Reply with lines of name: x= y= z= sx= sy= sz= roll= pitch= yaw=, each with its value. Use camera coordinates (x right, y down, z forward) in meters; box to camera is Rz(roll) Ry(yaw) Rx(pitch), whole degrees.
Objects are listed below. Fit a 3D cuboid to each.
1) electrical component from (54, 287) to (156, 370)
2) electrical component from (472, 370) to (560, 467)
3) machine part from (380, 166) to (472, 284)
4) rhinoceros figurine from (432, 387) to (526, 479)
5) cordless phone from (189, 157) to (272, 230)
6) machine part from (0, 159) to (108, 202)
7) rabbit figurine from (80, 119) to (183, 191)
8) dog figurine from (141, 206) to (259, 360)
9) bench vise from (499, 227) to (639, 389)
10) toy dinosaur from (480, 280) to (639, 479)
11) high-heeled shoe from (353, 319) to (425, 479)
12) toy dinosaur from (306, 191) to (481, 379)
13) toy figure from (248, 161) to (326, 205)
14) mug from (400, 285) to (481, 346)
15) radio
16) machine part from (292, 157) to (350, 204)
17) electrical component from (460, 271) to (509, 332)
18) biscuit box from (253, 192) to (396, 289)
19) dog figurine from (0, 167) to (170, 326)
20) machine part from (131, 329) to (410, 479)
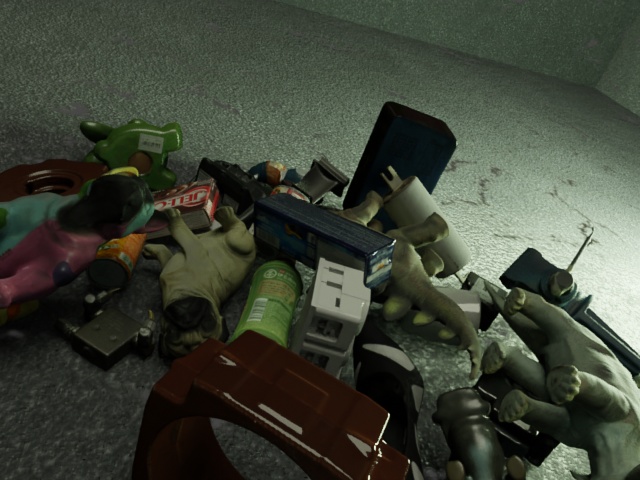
electrical component: x=-0.238 y=0.099 z=0.612 sx=0.102 sy=0.045 sz=0.078 roll=31 pitch=33 yaw=18
electrical component: x=0.248 y=0.214 z=0.683 sx=0.115 sy=0.058 sz=0.134 roll=31 pitch=35 yaw=21
machine part: x=0.179 y=-0.020 z=0.910 sx=0.243 sy=0.079 sz=0.079 roll=53 pitch=32 yaw=-10
rhinoceros figurine: x=0.168 y=0.241 z=0.537 sx=0.073 sy=0.112 sz=0.190 roll=-19 pitch=60 yaw=9
cordless phone: x=-0.119 y=-0.080 z=0.930 sx=0.147 sy=0.088 sz=0.184 roll=36 pitch=25 yaw=25
machine part: x=-0.368 y=-0.058 z=0.738 sx=0.179 sy=0.056 sz=0.179 roll=2 pitch=31 yaw=-1
rabbit figurine: x=-0.316 y=-0.146 z=0.905 sx=0.159 sy=0.121 sz=0.170 roll=-1 pitch=19 yaw=-18
dog figurine: x=-0.133 y=0.065 z=0.689 sx=0.172 sy=0.121 sz=0.191 roll=-5 pitch=54 yaw=-29
bench vise: x=0.375 y=0.118 z=0.780 sx=0.129 sy=0.223 sz=0.241 roll=-40 pitch=69 yaw=-18
toy dinosaur: x=0.303 y=0.171 z=0.626 sx=0.192 sy=0.131 sz=0.405 roll=31 pitch=27 yaw=-6
high-heeled shoe: x=0.056 y=0.197 z=0.551 sx=0.145 sy=0.086 sz=0.249 roll=9 pitch=49 yaw=-52
toy dinosaur: x=0.088 y=0.038 z=0.770 sx=0.198 sy=0.104 sz=0.472 roll=-27 pitch=31 yaw=-22
toy figure: x=-0.061 y=-0.113 z=1.013 sx=0.155 sy=0.058 sz=0.064 roll=21 pitch=-12 yaw=3
mug: x=0.174 y=0.101 z=0.794 sx=0.107 sy=0.080 sz=0.110 roll=8 pitch=37 yaw=2
radio: x=0.139 y=-0.118 z=0.963 sx=0.131 sy=0.229 sz=0.073 roll=13 pitch=34 yaw=-14
machine part: x=-0.002 y=-0.098 z=0.954 sx=0.084 sy=0.039 sz=0.139 roll=48 pitch=45 yaw=1
electrical component: x=0.267 y=0.092 z=0.885 sx=0.075 sy=0.047 sz=0.119 roll=34 pitch=37 yaw=19
biscuit box: x=-0.001 y=-0.002 z=0.703 sx=0.203 sy=0.059 sz=0.063 roll=27 pitch=36 yaw=35
dog figurine: x=-0.284 y=-0.003 z=0.598 sx=0.219 sy=0.191 sz=0.108 roll=-33 pitch=90 yaw=-42
machine part: x=-0.044 y=0.188 z=0.436 sx=0.201 sy=0.201 sz=0.087 roll=28 pitch=29 yaw=13
